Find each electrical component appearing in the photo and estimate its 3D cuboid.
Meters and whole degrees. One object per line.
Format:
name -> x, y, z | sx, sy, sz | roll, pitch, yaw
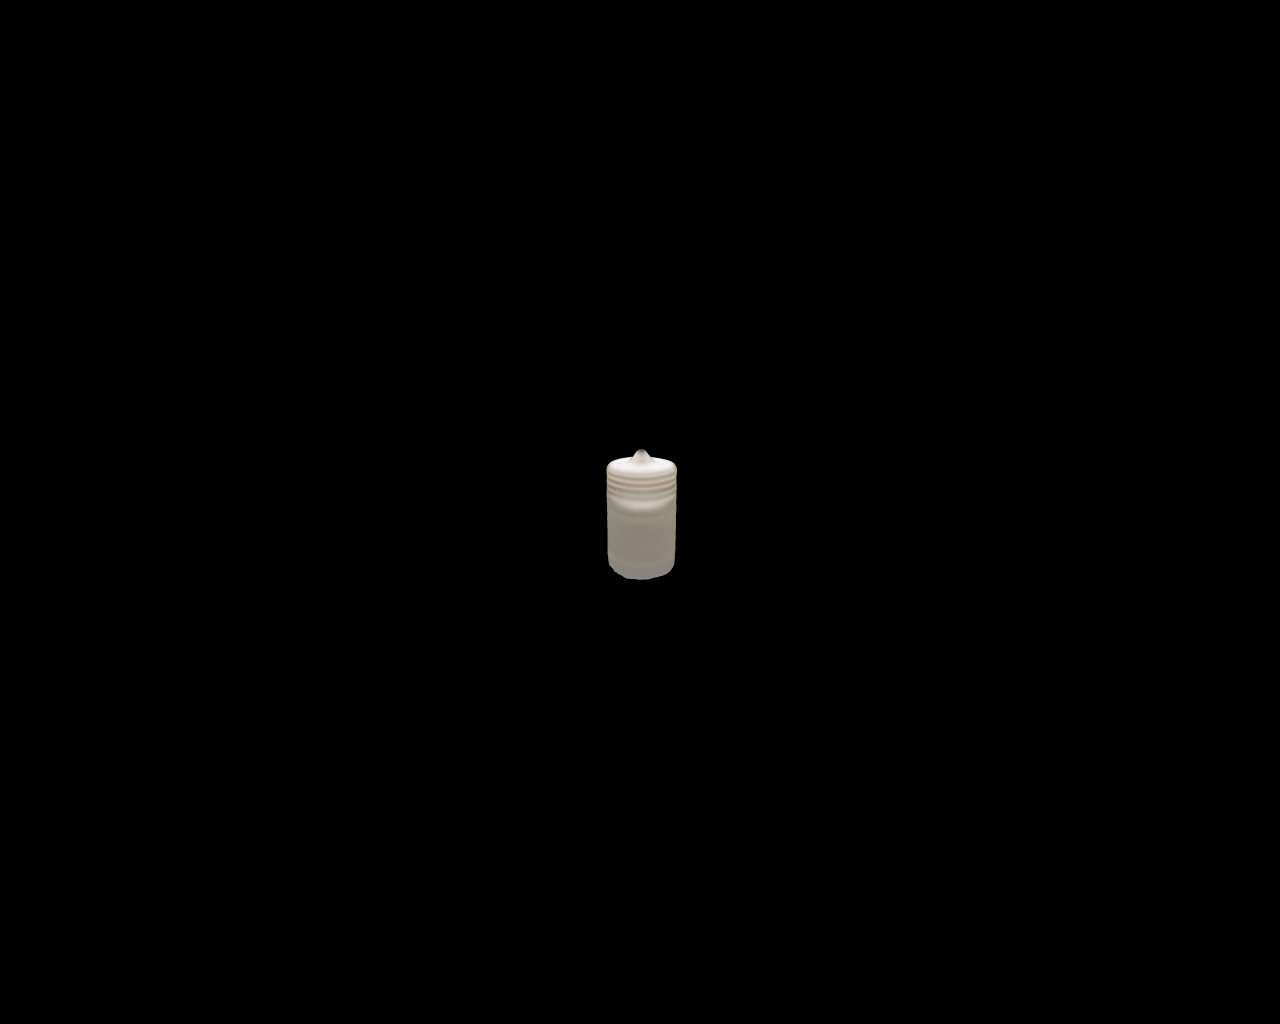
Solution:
electrical component -> 0.001, -0.003, 0.650 | 0.043, 0.080, 0.043 | 0, 28, 0
